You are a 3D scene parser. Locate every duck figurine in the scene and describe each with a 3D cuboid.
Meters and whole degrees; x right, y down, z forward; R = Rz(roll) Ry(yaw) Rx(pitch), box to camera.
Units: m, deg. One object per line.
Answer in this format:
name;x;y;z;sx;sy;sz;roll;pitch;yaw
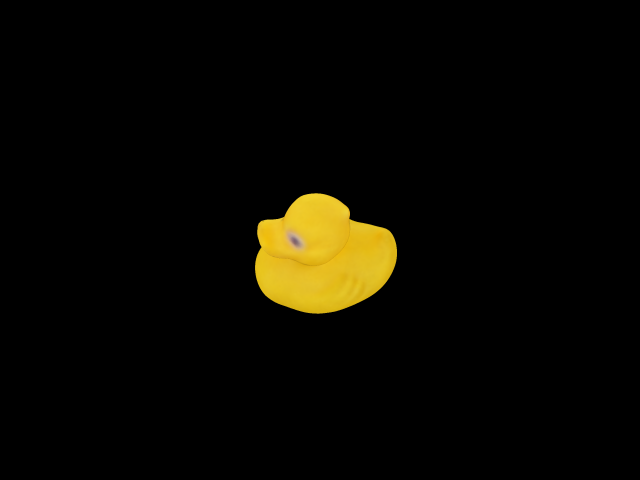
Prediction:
duck figurine;0.004;0.001;0.400;0.104;0.086;0.077;-5;59;-3
